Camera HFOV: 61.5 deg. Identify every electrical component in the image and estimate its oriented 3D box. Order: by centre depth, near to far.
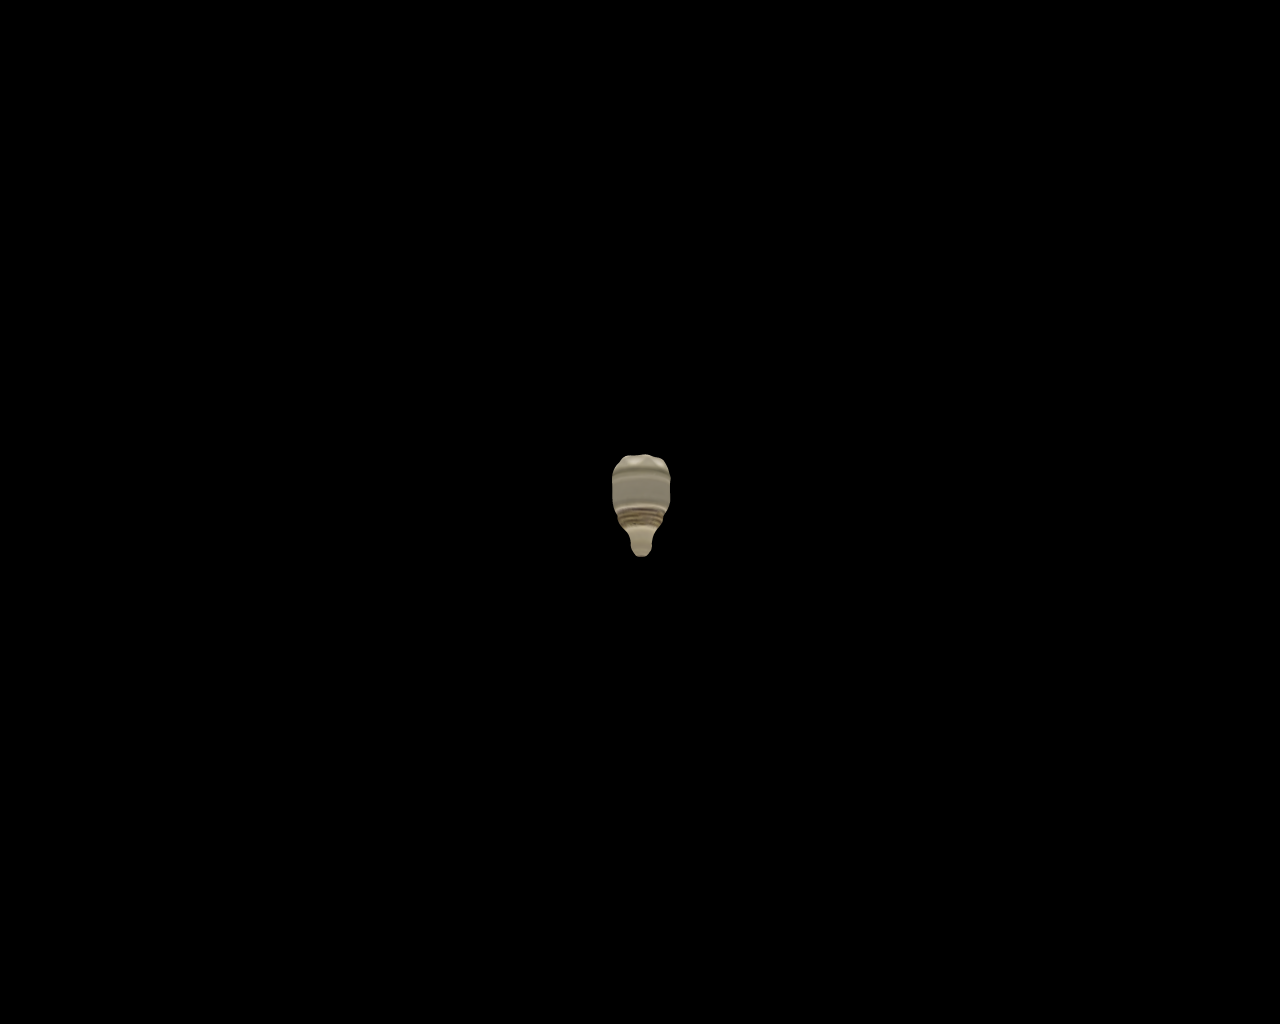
[{"bbox_3d":[0.001,-0.003,0.650,0.035,0.061,0.035,0,-13,0],"label":"electrical component"}]
